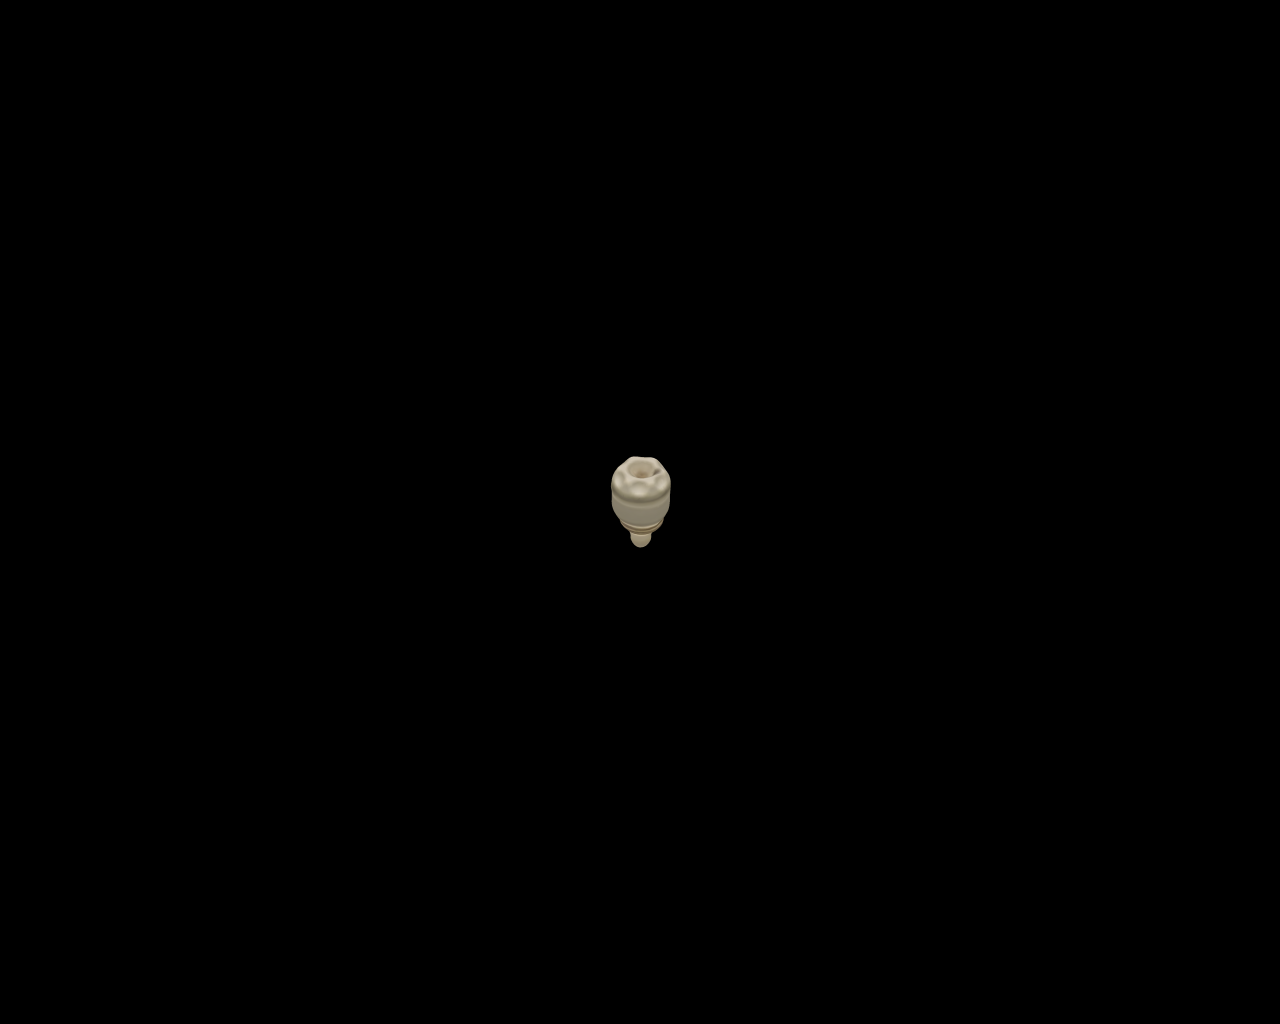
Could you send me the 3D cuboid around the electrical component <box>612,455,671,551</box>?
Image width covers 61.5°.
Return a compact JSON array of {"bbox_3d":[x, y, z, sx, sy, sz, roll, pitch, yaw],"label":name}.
[{"bbox_3d":[0.001,-0.003,0.650,0.035,0.061,0.035,0,40,0],"label":"electrical component"}]
